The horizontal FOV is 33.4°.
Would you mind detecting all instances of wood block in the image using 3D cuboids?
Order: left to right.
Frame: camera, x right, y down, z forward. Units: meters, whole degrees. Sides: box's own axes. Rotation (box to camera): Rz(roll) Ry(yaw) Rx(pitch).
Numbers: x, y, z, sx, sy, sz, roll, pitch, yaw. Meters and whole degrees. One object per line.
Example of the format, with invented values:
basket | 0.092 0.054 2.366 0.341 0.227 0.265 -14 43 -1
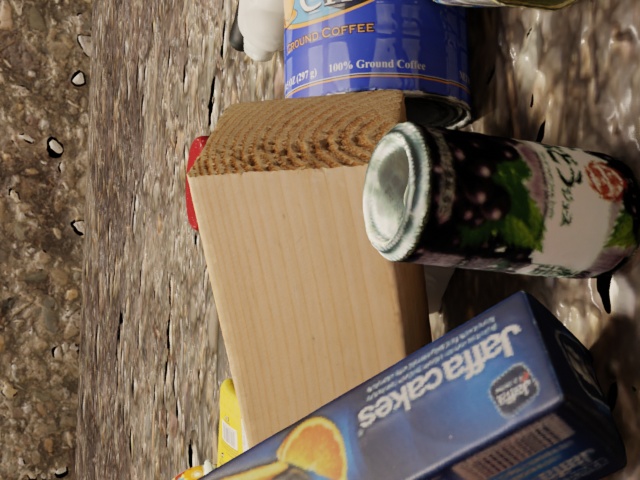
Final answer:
wood block | 0.006 0.039 0.534 0.090 0.091 0.206 -73 -24 -60

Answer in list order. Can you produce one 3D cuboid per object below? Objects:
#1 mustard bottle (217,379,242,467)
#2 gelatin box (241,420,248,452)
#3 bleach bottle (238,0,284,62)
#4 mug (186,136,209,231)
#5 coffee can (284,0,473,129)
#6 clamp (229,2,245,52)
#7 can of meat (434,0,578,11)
mustard bottle | -0.056 0.217 0.887 0.096 0.058 0.192 20 107 61
gelatin box | -0.016 0.159 0.745 0.030 0.073 0.089 125 143 -60
bleach bottle | -0.022 -0.224 0.821 0.251 0.068 0.102 115 152 -55
mug | -0.065 -0.053 0.904 0.117 0.081 0.093 118 149 -54
coffee can | 0.030 -0.133 0.583 0.103 0.102 0.140 157 114 -71
clamp | -0.053 -0.264 0.957 0.172 0.039 0.120 129 134 -54
can of meat | 0.084 -0.158 0.492 0.084 0.057 0.102 -145 59 -71
